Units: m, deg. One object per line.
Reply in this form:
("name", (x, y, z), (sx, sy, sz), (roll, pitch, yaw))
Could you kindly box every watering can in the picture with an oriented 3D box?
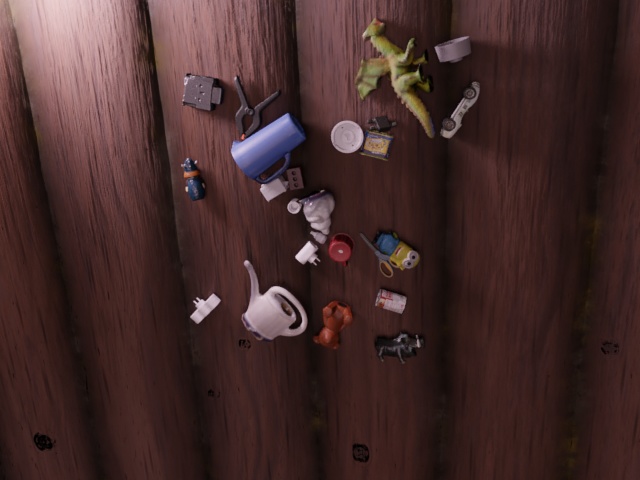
("watering can", (-0.209, 0.249, 1.942), (0.346, 0.105, 0.222), (44, 107, -8))

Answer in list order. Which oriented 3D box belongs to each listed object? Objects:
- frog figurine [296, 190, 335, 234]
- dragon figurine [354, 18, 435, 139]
("frog figurine", (0.005, -0.091, 1.803), (0.122, 0.140, 0.158), (-17, 104, 29))
("dragon figurine", (0.235, -0.519, 1.685), (0.242, 0.124, 0.406), (-4, 105, 26))
